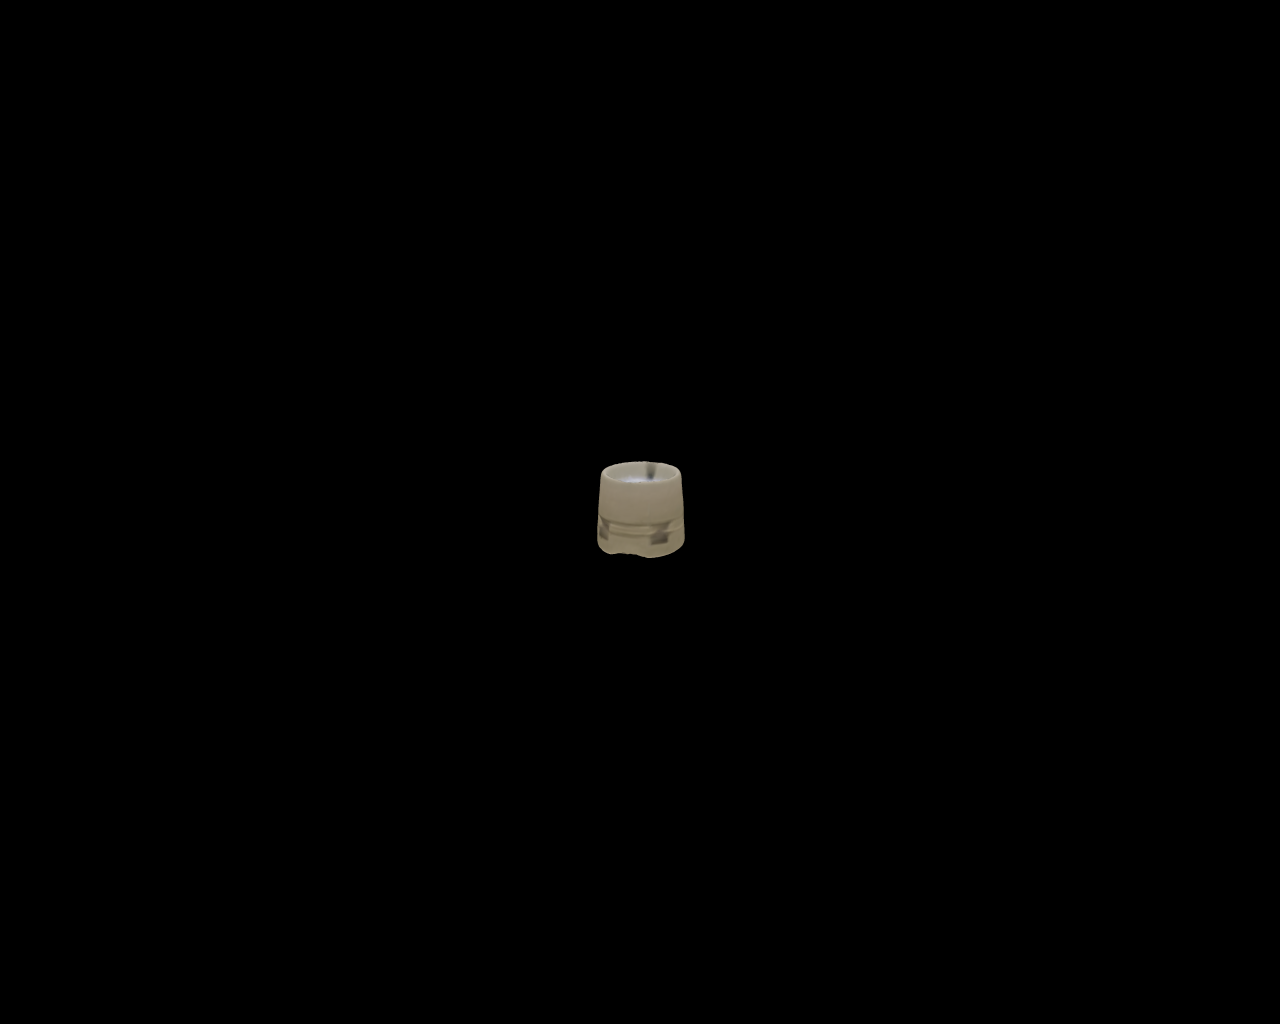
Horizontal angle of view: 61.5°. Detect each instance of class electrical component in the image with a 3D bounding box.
[{"bbox_3d":[0.001,-0.003,0.650,0.055,0.047,0.055,0,18,0],"label":"electrical component"}]
